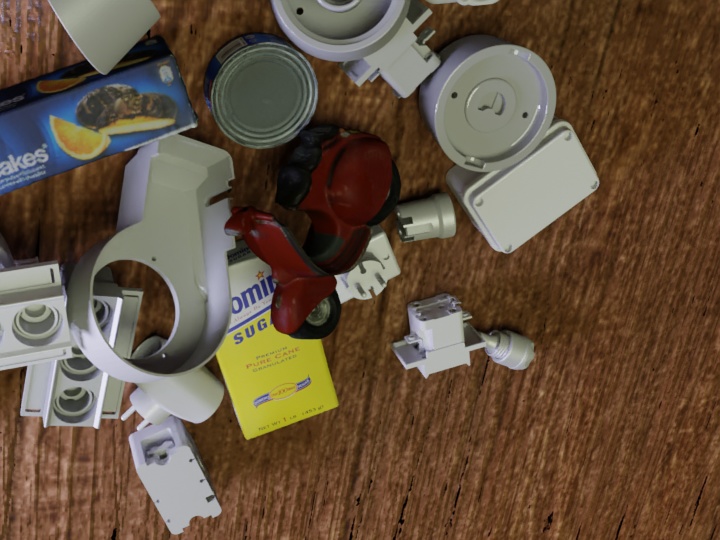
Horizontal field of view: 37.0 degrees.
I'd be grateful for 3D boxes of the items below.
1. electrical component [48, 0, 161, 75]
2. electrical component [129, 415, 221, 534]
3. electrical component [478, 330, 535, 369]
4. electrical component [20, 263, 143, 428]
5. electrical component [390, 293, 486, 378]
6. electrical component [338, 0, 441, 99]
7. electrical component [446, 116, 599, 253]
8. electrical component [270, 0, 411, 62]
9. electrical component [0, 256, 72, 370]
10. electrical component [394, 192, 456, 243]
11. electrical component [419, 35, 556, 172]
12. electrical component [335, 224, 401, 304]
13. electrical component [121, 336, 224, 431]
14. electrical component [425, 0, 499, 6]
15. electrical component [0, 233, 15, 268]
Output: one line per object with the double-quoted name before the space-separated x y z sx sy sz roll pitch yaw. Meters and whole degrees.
"electrical component" -0.185 -0.191 0.734 0.064 0.099 0.099 -41 124 -3
"electrical component" -0.168 0.182 0.971 0.050 0.055 0.089 -24 123 -7
"electrical component" 0.138 0.074 1.044 0.061 0.035 0.035 21 108 -27
"electrical component" -0.229 0.060 0.876 0.079 0.063 0.121 5 115 -24
"electrical component" 0.072 0.059 1.006 0.081 0.042 0.063 -15 118 -14
"electrical component" 0.027 -0.175 0.859 0.081 0.042 0.064 -44 125 7
"electrical component" 0.144 -0.079 0.948 0.113 0.057 0.078 -37 124 1
"electrical component" -0.015 -0.208 0.787 0.108 0.060 0.108 0 99 0
"electrical component" -0.274 0.032 0.768 0.121 0.063 0.078 -10 120 -17
"electrical component" 0.057 -0.045 0.944 0.046 0.040 0.040 -11 121 -8
"electrical component" 0.101 -0.142 0.894 0.108 0.060 0.108 -9 120 -16
"electrical component" 0.000 0.000 0.923 0.066 0.076 0.047 -27 124 -6
"electrical component" -0.173 0.108 0.935 0.079 0.044 0.077 -44 124 6
"electrical component" 0.085 -0.240 0.835 0.095 0.059 0.053 -9 120 -16
"electrical component" -0.314 0.005 0.814 0.108 0.060 0.108 -10 120 -17
